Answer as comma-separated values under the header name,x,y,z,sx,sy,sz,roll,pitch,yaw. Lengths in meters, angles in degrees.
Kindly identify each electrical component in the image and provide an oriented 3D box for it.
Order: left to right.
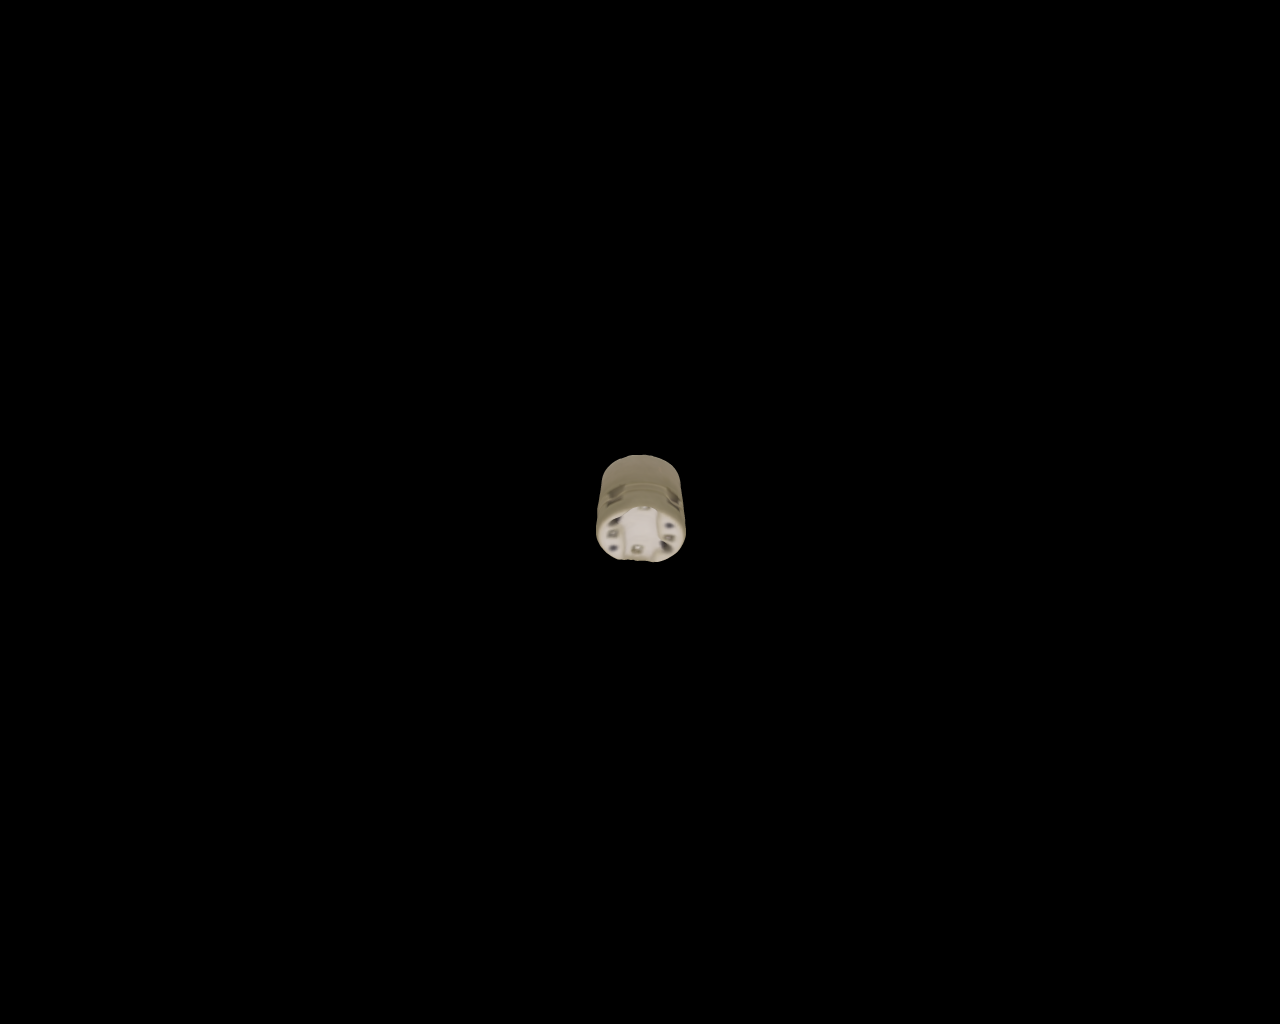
name,x,y,z,sx,sy,sz,roll,pitch,yaw
electrical component,0.001,-0.003,0.650,0.055,0.047,0.055,0,-40,0
